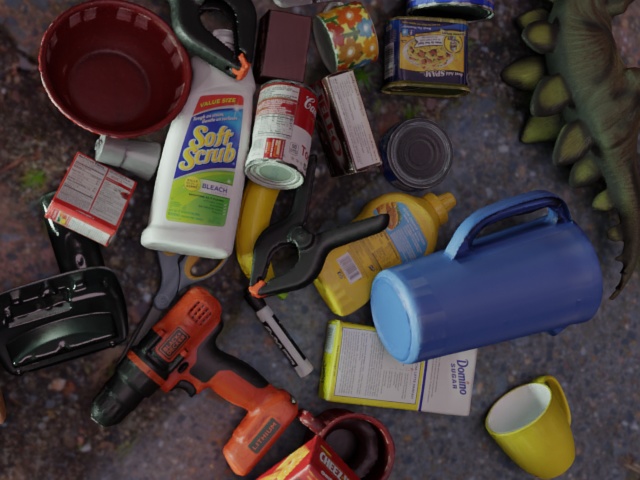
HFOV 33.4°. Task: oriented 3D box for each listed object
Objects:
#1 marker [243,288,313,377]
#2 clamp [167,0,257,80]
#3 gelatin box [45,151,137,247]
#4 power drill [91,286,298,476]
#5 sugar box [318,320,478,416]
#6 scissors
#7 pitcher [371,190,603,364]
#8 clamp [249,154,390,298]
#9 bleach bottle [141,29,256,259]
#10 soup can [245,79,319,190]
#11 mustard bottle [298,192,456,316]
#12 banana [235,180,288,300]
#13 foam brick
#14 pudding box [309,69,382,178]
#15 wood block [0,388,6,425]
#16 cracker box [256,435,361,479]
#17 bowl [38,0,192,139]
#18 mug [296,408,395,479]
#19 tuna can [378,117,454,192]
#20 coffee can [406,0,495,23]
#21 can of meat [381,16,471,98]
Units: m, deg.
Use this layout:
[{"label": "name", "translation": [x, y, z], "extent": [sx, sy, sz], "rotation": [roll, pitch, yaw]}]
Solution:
[{"label": "marker", "translation": [-0.049, 0.104, 1.218], "extent": [0.020, 0.020, 0.121], "rotation": [-36, 98, -12]}, {"label": "clamp", "translation": [-0.139, -0.266, 1.158], "extent": [0.164, 0.036, 0.210], "rotation": [-18, 77, -19]}, {"label": "gelatin box", "translation": [-0.243, -0.044, 1.141], "extent": [0.073, 0.030, 0.089], "rotation": [27, 40, -13]}, {"label": "power drill", "translation": [-0.132, 0.173, 1.171], "extent": [0.187, 0.057, 0.184], "rotation": [44, 83, -15]}, {"label": "sugar box", "translation": [0.092, 0.149, 1.241], "extent": [0.176, 0.048, 0.093], "rotation": [9, 87, -17]}, {"label": "scissors", "translation": [-0.184, 0.048, 1.187], "extent": [0.201, 0.016, 0.096], "rotation": [-43, 98, -11]}, {"label": "pitcher", "translation": [0.184, 0.049, 1.200], "extent": [0.242, 0.145, 0.149], "rotation": [-14, 74, -22]}, {"label": "clamp", "translation": [-0.008, 0.001, 1.170], "extent": [0.120, 0.039, 0.171], "rotation": [30, 82, 17]}, {"label": "bleach bottle", "translation": [-0.128, -0.110, 1.171], "extent": [0.102, 0.068, 0.251], "rotation": [9, 80, -14]}, {"label": "soup can", "translation": [-0.042, -0.115, 1.166], "extent": [0.068, 0.069, 0.102], "rotation": [15, 66, -14]}, {"label": "mustard bottle", "translation": [0.076, 0.000, 1.230], "extent": [0.191, 0.058, 0.096], "rotation": [-32, 97, -12]}, {"label": "banana", "translation": [-0.060, -0.034, 1.210], "extent": [0.069, 0.037, 0.198], "rotation": [9, 89, -32]}, {"label": "foam brick", "translation": [-0.043, -0.215, 1.204], "extent": [0.051, 0.053, 0.078], "rotation": [8, 87, -14]}, {"label": "pudding box", "translation": [0.025, -0.130, 1.202], "extent": [0.039, 0.090, 0.113], "rotation": [-21, 95, -15]}, {"label": "wood block", "translation": [-0.393, 0.095, 1.095], "extent": [0.090, 0.090, 0.206], "rotation": [-15, 94, -14]}, {"label": "cracker box", "translation": [-0.029, 0.335, 1.150], "extent": [0.214, 0.072, 0.164], "rotation": [-39, 99, 21]}, {"label": "bowl", "translation": [-0.221, -0.175, 1.145], "extent": [0.162, 0.055, 0.162], "rotation": [6, 71, -18]}, {"label": "mug", "translation": [0.019, 0.229, 1.203], "extent": [0.117, 0.082, 0.093], "rotation": [37, 82, -12]}, {"label": "tuna can", "translation": [0.113, -0.100, 1.253], "extent": [0.086, 0.034, 0.086], "rotation": [0, 88, -15]}, {"label": "coffee can", "translation": [0.151, -0.328, 1.228], "extent": [0.102, 0.103, 0.140], "rotation": [2, 89, -14]}, {"label": "can of meat", "translation": [0.123, -0.213, 1.245], "extent": [0.102, 0.057, 0.084], "rotation": [1, 88, -14]}]
